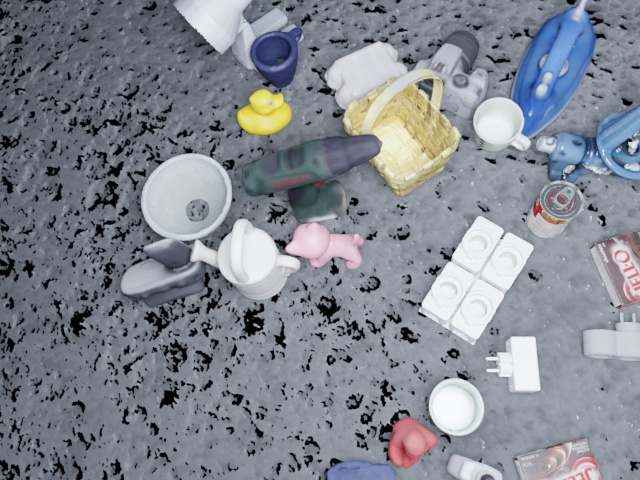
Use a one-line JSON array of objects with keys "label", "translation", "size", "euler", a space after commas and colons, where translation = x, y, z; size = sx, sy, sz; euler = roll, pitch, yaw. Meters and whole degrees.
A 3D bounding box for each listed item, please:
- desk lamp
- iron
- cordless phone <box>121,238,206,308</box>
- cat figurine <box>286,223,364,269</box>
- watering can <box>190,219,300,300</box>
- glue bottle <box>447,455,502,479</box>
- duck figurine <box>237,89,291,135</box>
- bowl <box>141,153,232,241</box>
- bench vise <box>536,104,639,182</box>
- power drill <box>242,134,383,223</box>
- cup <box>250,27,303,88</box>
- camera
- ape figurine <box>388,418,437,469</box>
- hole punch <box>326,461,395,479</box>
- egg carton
[{"label": "desk lamp", "translation": [-0.152, -0.424, 1.087], "size": [0.203, 0.214, 0.117], "euler": [-38, 72, -7]}, {"label": "iron", "translation": [0.416, -0.306, 1.025], "size": [0.118, 0.141, 0.258], "euler": [24, 76, 13]}, {"label": "cordless phone", "translation": [-0.277, 0.041, 0.960], "size": [0.147, 0.185, 0.094], "euler": [-22, 71, -1]}, {"label": "cat figurine", "translation": [0.009, 0.003, 0.978], "size": [0.127, 0.118, 0.067], "euler": [-1, 71, 6]}, {"label": "watering can", "translation": [-0.125, 0.031, 0.942], "size": [0.173, 0.194, 0.101], "euler": [-16, 70, 1]}, {"label": "glue bottle", "translation": [0.227, 0.336, 0.814], "size": [0.078, 0.173, 0.037], "euler": [20, 75, 12]}, {"label": "duck figurine", "translation": [-0.111, -0.252, 1.092], "size": [0.104, 0.086, 0.077], "euler": [-11, 71, 2]}, {"label": "bowl", "translation": [-0.235, -0.069, 1.050], "size": [0.167, 0.075, 0.167], "euler": [-2, 71, 6]}, {"label": "bench vise", "translation": [0.471, -0.152, 0.927], "size": [0.207, 0.220, 0.121], "euler": [-13, 71, 2]}, {"label": "power drill", "translation": [-0.007, -0.103, 0.967], "size": [0.229, 0.208, 0.075], "euler": [-11, 71, 3]}, {"label": "cup", "translation": [-0.074, -0.352, 1.117], "size": [0.091, 0.095, 0.118], "euler": [40, 80, 17]}, {"label": "camera", "translation": [0.257, -0.322, 1.069], "size": [0.143, 0.101, 0.137], "euler": [29, 77, 14]}, {"label": "ape figurine", "translation": [0.141, 0.310, 0.875], "size": [0.077, 0.092, 0.076], "euler": [-8, 71, 4]}, {"label": "hole punch", "translation": [0.060, 0.385, 0.859], "size": [0.108, 0.091, 0.101], "euler": [-5, 71, 5]}, {"label": "egg carton", "translation": [0.091, -0.312, 1.100], "size": [0.150, 0.069, 0.107], "euler": [-26, 71, -3]}]
